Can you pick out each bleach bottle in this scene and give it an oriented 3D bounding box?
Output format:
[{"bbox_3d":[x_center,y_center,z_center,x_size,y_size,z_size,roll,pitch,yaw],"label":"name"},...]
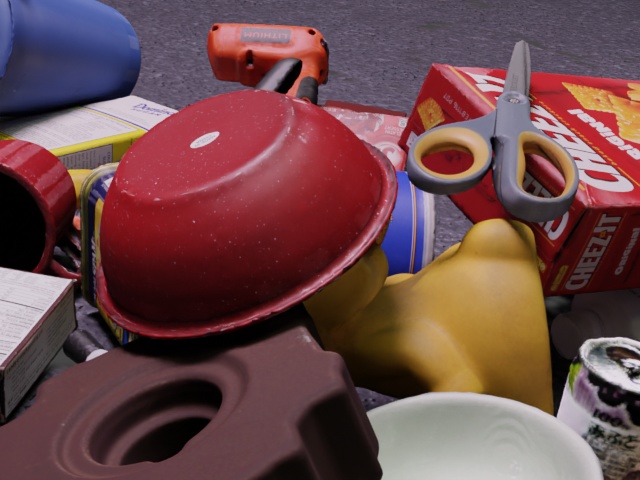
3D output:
[{"bbox_3d":[0.256,0.039,0.730,0.250,0.068,0.103,-9,33,-29],"label":"bleach bottle"}]

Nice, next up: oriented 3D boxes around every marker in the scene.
[{"bbox_3d":[-0.106,0.081,0.585,0.020,0.020,0.121,-14,31,-39],"label":"marker"}]

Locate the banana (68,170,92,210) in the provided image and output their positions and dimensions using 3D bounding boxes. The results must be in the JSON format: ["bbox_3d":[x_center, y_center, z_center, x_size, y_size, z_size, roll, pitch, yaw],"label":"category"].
[{"bbox_3d":[-0.257,-0.041,0.770,0.198,0.037,0.069,14,68,2],"label":"banana"}]

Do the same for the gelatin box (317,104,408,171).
[{"bbox_3d":[0.031,-0.073,0.910,0.089,0.030,0.073,10,64,7],"label":"gelatin box"}]

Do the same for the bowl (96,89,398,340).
[{"bbox_3d":[-0.046,-0.026,0.519,0.162,0.055,0.162,-16,33,11],"label":"bowl"}]

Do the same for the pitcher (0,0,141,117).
[{"bbox_3d":[-0.261,-0.158,0.914,0.149,0.145,0.242,2,4,18],"label":"pitcher"}]

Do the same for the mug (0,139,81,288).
[{"bbox_3d":[-0.198,-0.011,0.697,0.117,0.093,0.081,37,16,-9],"label":"mug"}]

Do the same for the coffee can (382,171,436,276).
[{"bbox_3d":[-0.005,0.001,0.690,0.140,0.103,0.103,5,24,-6],"label":"coffee can"}]

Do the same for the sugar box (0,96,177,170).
[{"bbox_3d":[-0.191,-0.079,0.888,0.093,0.048,0.175,22,25,33],"label":"sugar box"}]

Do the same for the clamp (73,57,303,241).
[{"bbox_3d":[-0.070,-0.032,0.767,0.209,0.036,0.165,-26,67,-13],"label":"clamp"}]

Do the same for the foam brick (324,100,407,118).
[{"bbox_3d":[0.036,-0.091,0.971,0.078,0.053,0.051,10,24,7],"label":"foam brick"}]

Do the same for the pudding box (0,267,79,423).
[{"bbox_3d":[-0.197,0.053,0.600,0.090,0.039,0.113,10,26,5],"label":"pudding box"}]

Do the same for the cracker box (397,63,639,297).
[{"bbox_3d":[0.184,-0.044,0.683,0.213,0.072,0.164,-1,36,-33],"label":"cracker box"}]

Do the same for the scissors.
[{"bbox_3d":[0.090,-0.071,0.598,0.096,0.016,0.201,1,34,-4],"label":"scissors"}]

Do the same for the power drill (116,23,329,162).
[{"bbox_3d":[-0.067,-0.095,0.866,0.184,0.057,0.187,4,53,2],"label":"power drill"}]

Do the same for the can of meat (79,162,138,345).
[{"bbox_3d":[-0.102,0.016,0.633,0.057,0.102,0.084,-10,32,-27],"label":"can of meat"}]
